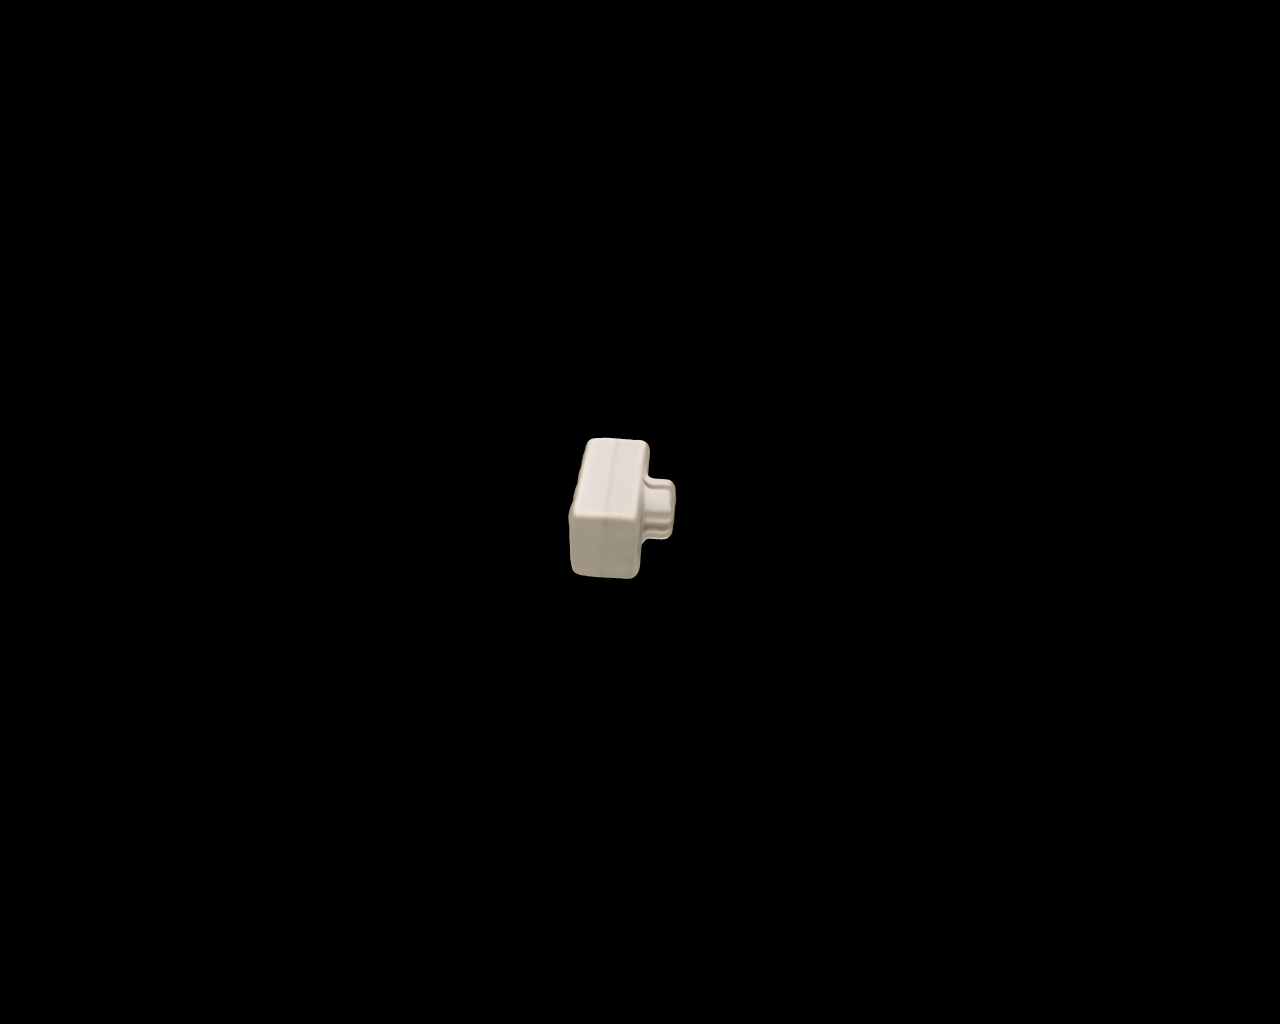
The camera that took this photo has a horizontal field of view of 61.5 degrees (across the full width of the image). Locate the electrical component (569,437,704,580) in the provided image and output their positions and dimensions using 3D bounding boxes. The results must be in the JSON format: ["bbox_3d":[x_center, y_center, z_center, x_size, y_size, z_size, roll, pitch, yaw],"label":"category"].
[{"bbox_3d":[0.001,-0.003,0.650,0.076,0.047,0.083,3,37,4],"label":"electrical component"}]
